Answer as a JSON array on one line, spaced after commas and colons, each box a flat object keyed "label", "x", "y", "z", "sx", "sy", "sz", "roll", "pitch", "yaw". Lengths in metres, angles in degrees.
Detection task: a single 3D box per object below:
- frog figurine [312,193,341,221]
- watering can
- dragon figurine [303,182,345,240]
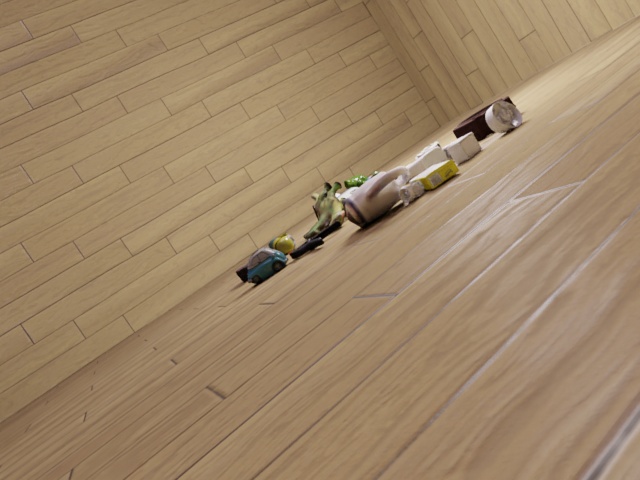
[{"label": "frog figurine", "x": 0.059, "y": -0.135, "z": 2.252, "sx": 0.160, "sy": 0.124, "sz": 0.136, "roll": -18, "pitch": -12, "yaw": -7}, {"label": "watering can", "x": 0.176, "y": -0.124, "z": 1.546, "sx": 0.224, "sy": 0.105, "sz": 0.345, "roll": -37, "pitch": -11, "yaw": 1}, {"label": "dragon figurine", "x": 0.006, "y": -0.103, "z": 2.043, "sx": 0.121, "sy": 0.246, "sz": 0.409, "roll": 45, "pitch": -19, "yaw": -20}]
